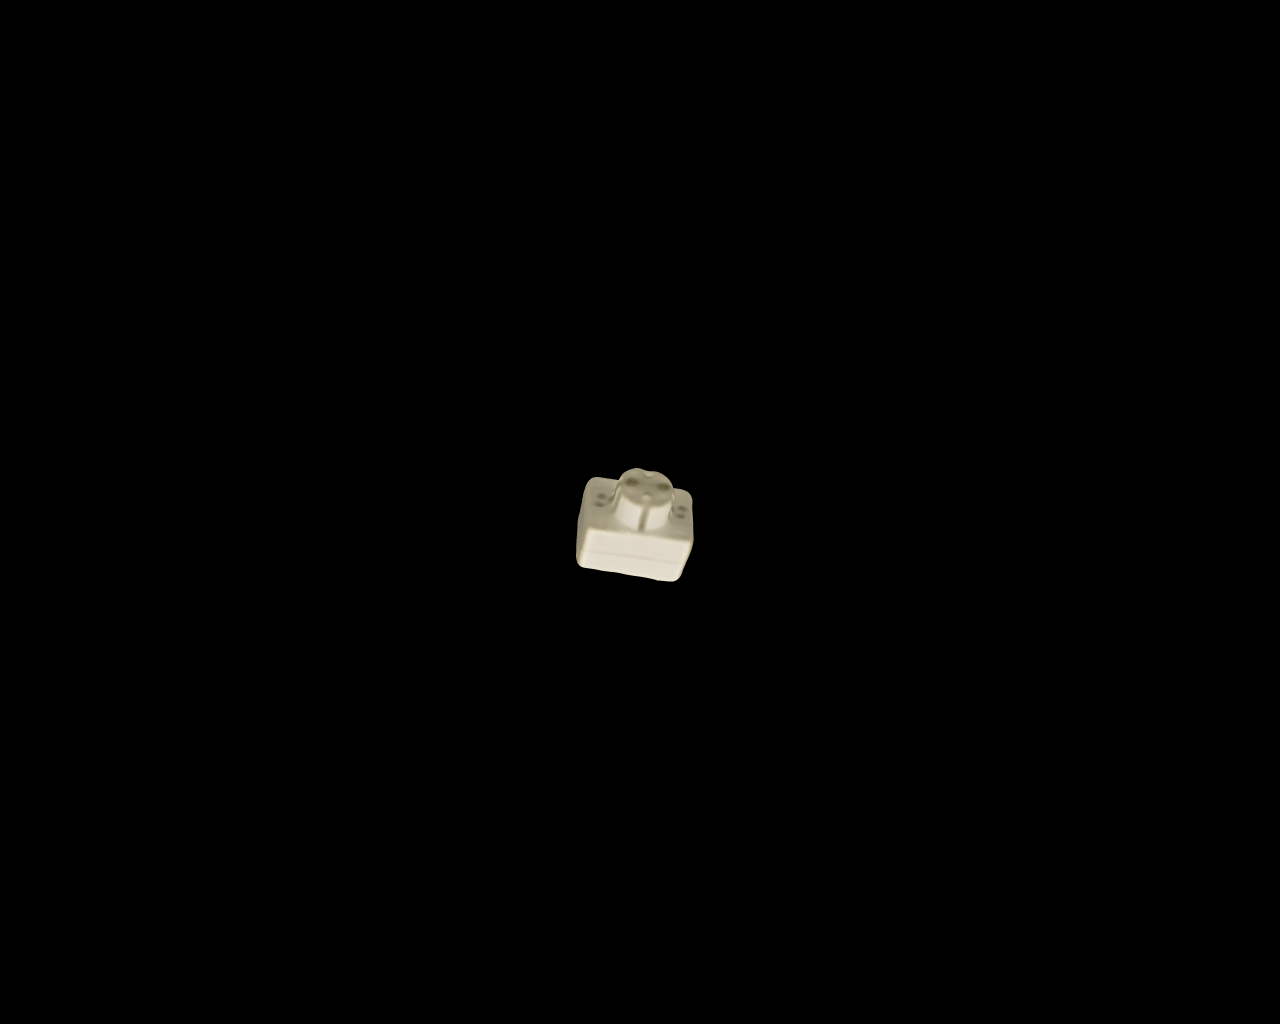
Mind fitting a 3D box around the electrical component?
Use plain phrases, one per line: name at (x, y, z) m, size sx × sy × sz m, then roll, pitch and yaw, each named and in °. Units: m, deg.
electrical component at (0.001, -0.003, 0.650) m, size 0.066 × 0.047 × 0.076 m, roll 9°, pitch -46°, yaw -8°
